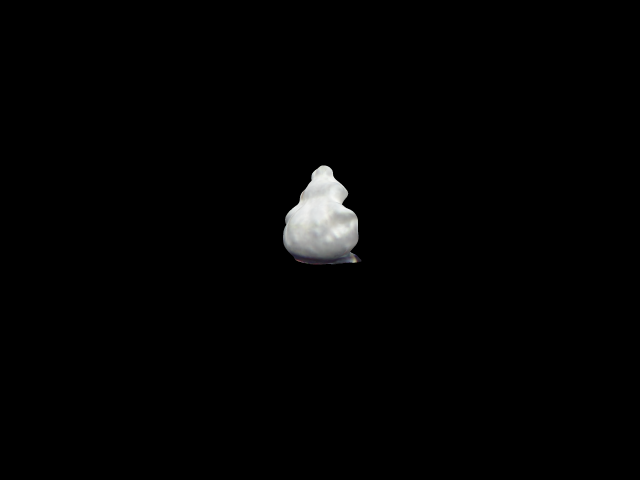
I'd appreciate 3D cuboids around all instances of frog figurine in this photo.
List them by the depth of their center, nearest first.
[{"bbox_3d":[0.003,-0.043,0.850,0.123,0.158,0.138,-6,10,-40],"label":"frog figurine"}]
